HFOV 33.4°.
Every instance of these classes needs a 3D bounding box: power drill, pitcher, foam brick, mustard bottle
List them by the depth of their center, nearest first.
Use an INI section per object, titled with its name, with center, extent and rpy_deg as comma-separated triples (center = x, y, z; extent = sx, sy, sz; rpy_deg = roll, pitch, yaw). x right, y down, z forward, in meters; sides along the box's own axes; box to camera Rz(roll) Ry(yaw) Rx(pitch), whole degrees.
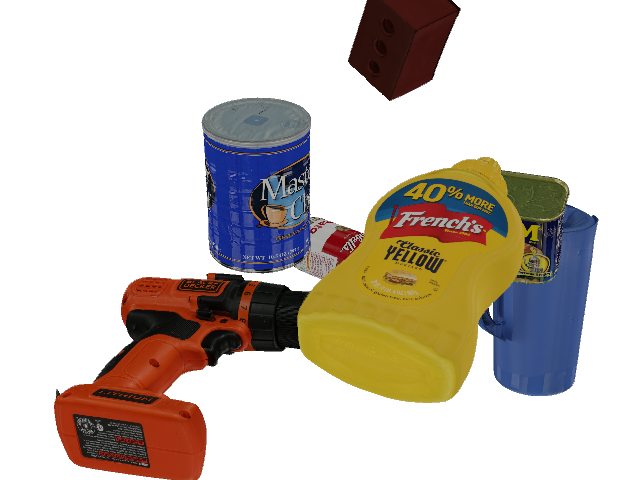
[mustard bottle]
center = 0.069, 0.009, 0.637
extent = 0.096, 0.058, 0.191
rpy_deg = 14, 43, 23
[power drill]
center = -0.081, 0.087, 0.741
extent = 0.185, 0.057, 0.187
rpy_deg = 2, 26, 19
[foam brick]
center = 0.063, -0.158, 0.824
extent = 0.051, 0.053, 0.078
rpy_deg = -32, -24, -31
[pitcher]
center = 0.276, 0.077, 1.393
extent = 0.149, 0.243, 0.144
rpy_deg = 5, 20, 16

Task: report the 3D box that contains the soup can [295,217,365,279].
[soup can]
center = 0.022, 0.018, 1.220
extent = 0.102, 0.068, 0.068
rpy_deg = 21, 14, 40

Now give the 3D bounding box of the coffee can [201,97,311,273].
[coffee can]
center = -0.060, -0.054, 1.034
extent = 0.103, 0.140, 0.103
rpy_deg = 0, 30, 0

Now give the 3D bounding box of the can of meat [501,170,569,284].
[can of meat]
center = 0.166, -0.011, 0.950
extent = 0.102, 0.084, 0.057
rpy_deg = 10, 45, 18
